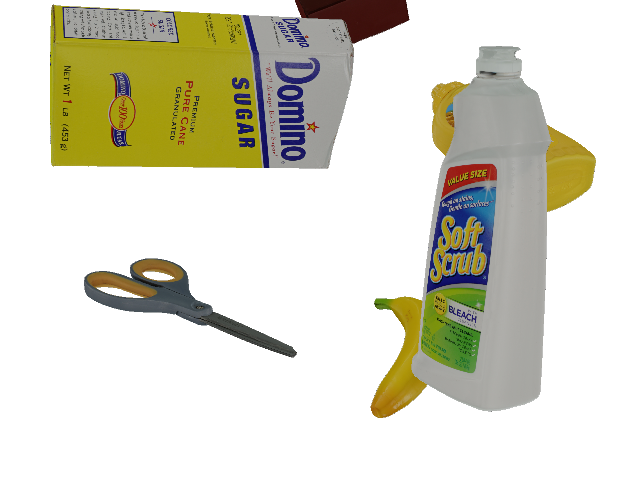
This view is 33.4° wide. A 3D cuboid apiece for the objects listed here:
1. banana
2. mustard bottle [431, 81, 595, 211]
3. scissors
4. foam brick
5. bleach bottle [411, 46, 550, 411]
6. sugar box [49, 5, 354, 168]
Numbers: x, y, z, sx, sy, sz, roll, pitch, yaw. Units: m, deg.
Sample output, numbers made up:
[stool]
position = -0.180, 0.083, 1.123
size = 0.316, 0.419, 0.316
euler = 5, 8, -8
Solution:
[banana]
position = 0.086, 0.104, 1.025
size = 0.070, 0.037, 0.197
euler = -24, 21, 15
[mustard bottle]
position = 0.158, -0.096, 0.981
size = 0.096, 0.058, 0.192
euler = -18, 40, -19
[scissors]
position = -0.098, 0.051, 0.884
size = 0.202, 0.016, 0.096
euler = 13, 24, 16
[foam brick]
position = 0.021, -0.187, 0.811
size = 0.078, 0.053, 0.051
euler = -22, -32, 0
[bleach bottle]
position = 0.116, -0.012, 0.763
size = 0.067, 0.251, 0.103
euler = -9, 18, -30
[sugar box]
position = -0.073, -0.089, 0.647
size = 0.176, 0.048, 0.093
euler = 1, -45, -13
